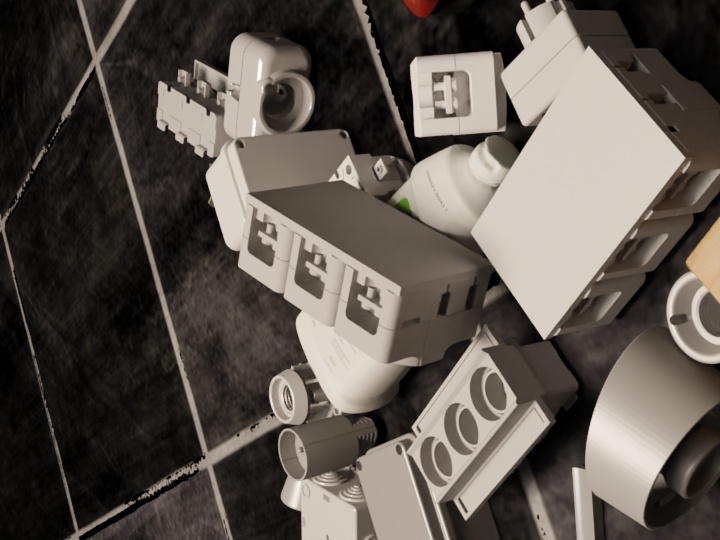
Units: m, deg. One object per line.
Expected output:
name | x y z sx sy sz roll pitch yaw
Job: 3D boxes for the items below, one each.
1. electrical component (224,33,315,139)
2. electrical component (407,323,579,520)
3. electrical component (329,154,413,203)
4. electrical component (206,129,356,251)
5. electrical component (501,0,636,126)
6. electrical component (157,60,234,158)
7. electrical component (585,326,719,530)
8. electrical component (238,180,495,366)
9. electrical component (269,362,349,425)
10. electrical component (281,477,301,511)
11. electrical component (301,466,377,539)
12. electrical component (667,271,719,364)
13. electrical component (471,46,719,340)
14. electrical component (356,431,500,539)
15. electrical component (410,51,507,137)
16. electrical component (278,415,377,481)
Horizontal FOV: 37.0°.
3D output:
electrical component | -0.077 -0.150 0.925 0.059 0.054 0.095 36 125 46
electrical component | 0.090 0.102 0.730 0.078 0.063 0.121 59 140 29
electrical component | 0.011 -0.061 0.815 0.066 0.055 0.048 -49 58 48
electrical component | -0.056 -0.066 0.862 0.057 0.113 0.078 -39 65 55
electrical component | 0.119 -0.137 0.650 0.066 0.047 0.076 -44 61 50
electrical component | -0.140 -0.144 1.009 0.121 0.063 0.078 34 124 47
electrical component | 0.166 0.089 0.590 0.064 0.099 0.099 38 127 37
electrical component | 0.000 0.000 0.713 0.150 0.089 0.061 32 121 38
electrical component | -0.045 0.107 0.933 0.066 0.055 0.048 46 132 40
electrical component | -0.045 0.177 0.963 0.044 0.044 0.065 29 115 49
electrical component | -0.009 0.221 0.912 0.100 0.048 0.099 16 110 53
electrical component | 0.198 0.021 0.571 0.055 0.047 0.055 17 111 53
electrical component | 0.141 -0.044 0.625 0.089 0.062 0.150 59 140 29
electrical component | 0.051 0.180 0.809 0.078 0.057 0.113 -35 69 53
electrical component | 0.064 -0.114 0.703 0.089 0.056 0.050 -89 -5 -83
electrical component | -0.021 0.142 0.884 0.043 0.081 0.043 19 114 52
